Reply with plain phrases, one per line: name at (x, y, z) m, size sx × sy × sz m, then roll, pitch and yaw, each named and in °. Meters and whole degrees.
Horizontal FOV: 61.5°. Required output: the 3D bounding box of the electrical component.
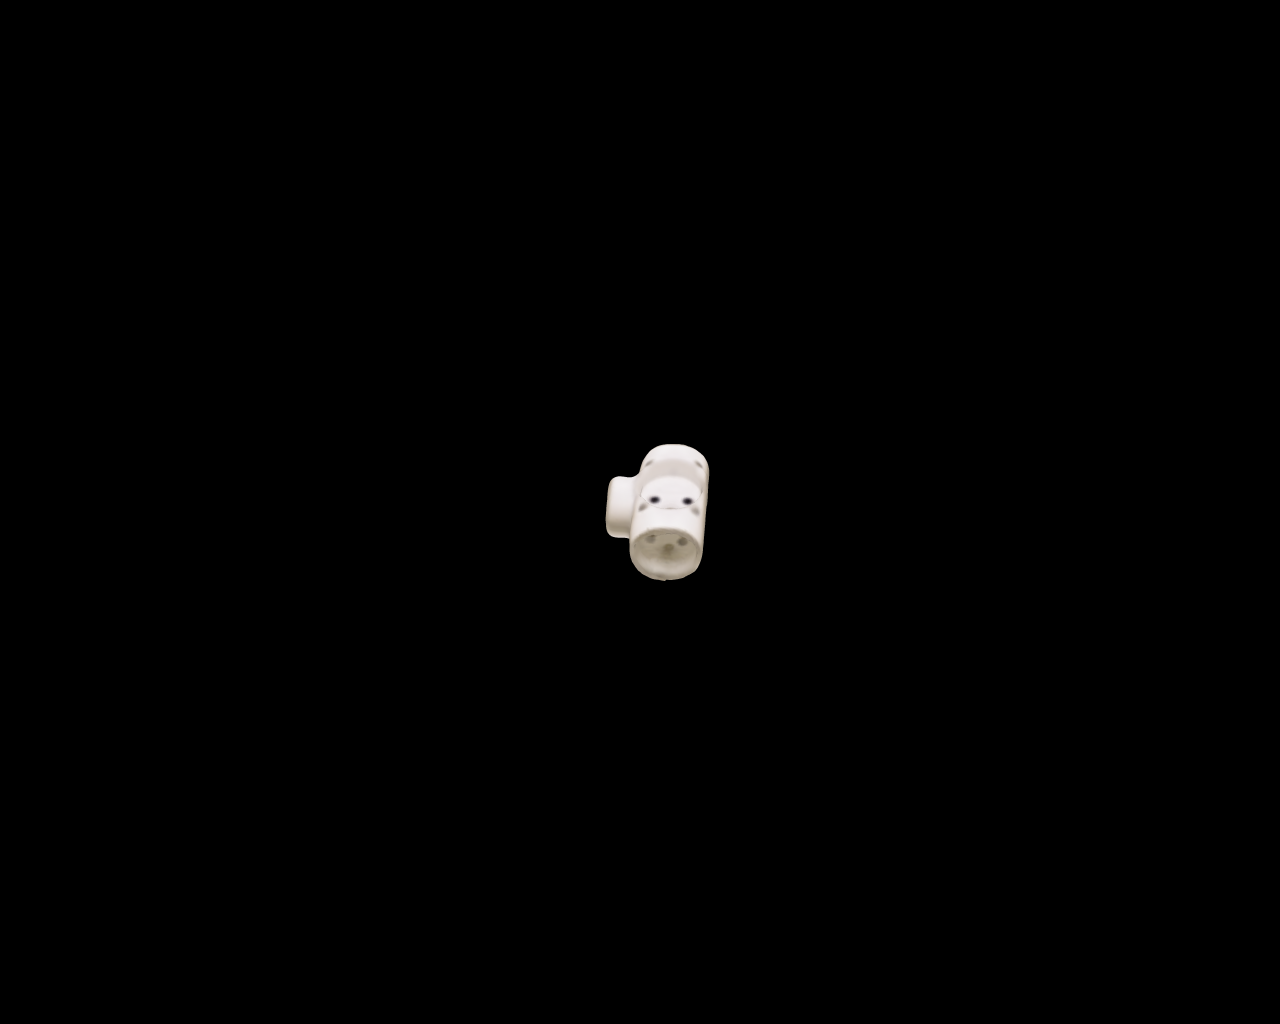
electrical component at (0.001, -0.003, 0.650) m, size 0.079 × 0.044 × 0.077 m, roll 4°, pitch 44°, yaw 4°
